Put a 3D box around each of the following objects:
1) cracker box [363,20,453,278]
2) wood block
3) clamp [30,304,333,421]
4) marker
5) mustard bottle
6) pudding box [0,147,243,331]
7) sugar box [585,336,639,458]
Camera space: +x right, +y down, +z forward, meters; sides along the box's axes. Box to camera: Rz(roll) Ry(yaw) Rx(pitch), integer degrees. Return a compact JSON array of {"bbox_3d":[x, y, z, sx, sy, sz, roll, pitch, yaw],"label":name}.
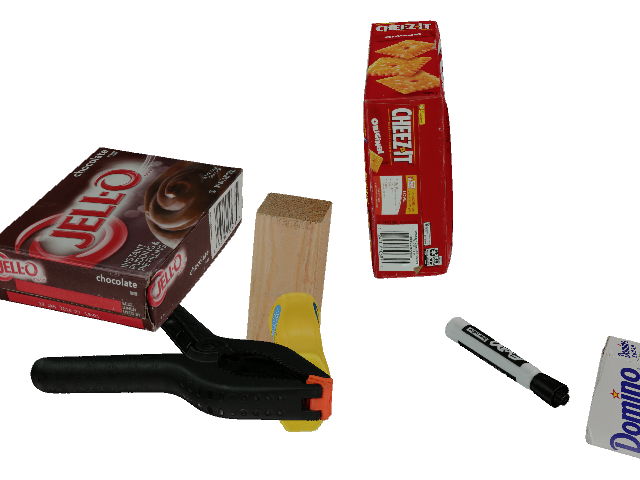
[{"bbox_3d":[0.080,-0.088,0.954,0.072,0.164,0.213,-2,27,6],"label":"cracker box"},{"bbox_3d":[-0.044,0.050,1.448,0.090,0.206,0.090,9,22,7],"label":"wood block"},{"bbox_3d":[-0.082,0.090,0.792,0.210,0.036,0.164,8,19,20],"label":"clamp"},{"bbox_3d":[0.140,0.091,0.806,0.020,0.020,0.121,0,22,-38],"label":"marker"},{"bbox_3d":[-0.025,0.110,1.126,0.058,0.096,0.191,-2,26,-4],"label":"mustard bottle"},{"bbox_3d":[-0.101,-0.004,0.552,0.090,0.039,0.113,10,32,17],"label":"pudding box"},{"bbox_3d":[0.319,0.149,0.897,0.176,0.093,0.048,12,24,18],"label":"sugar box"}]
